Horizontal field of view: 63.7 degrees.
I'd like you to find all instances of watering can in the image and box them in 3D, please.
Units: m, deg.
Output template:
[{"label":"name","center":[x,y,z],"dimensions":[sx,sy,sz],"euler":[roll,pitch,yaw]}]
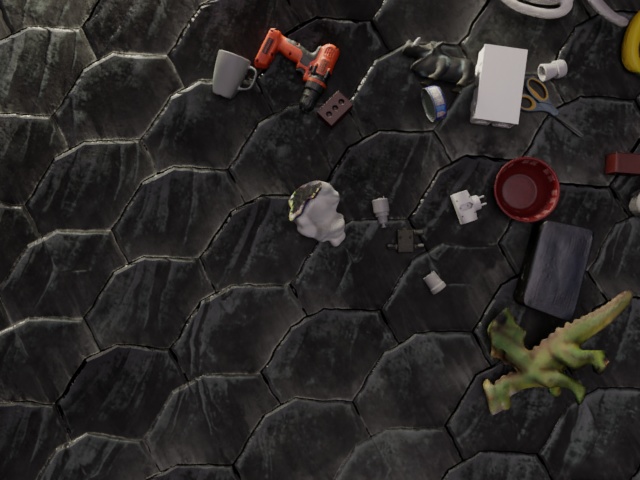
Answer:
[{"label":"watering can","center":[0.602,-0.650,1.277],"dimensions":[0.348,0.104,0.225],"euler":[13,87,1]}]

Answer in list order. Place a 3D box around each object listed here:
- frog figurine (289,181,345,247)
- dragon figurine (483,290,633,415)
[{"label":"frog figurine","center":[0.004,-0.064,1.270],"dimensions":[0.157,0.123,0.138],"euler":[38,79,-34]},{"label":"dragon figurine","center":[0.520,0.248,1.212],"dimensions":[0.243,0.123,0.406],"euler":[25,103,6]}]
